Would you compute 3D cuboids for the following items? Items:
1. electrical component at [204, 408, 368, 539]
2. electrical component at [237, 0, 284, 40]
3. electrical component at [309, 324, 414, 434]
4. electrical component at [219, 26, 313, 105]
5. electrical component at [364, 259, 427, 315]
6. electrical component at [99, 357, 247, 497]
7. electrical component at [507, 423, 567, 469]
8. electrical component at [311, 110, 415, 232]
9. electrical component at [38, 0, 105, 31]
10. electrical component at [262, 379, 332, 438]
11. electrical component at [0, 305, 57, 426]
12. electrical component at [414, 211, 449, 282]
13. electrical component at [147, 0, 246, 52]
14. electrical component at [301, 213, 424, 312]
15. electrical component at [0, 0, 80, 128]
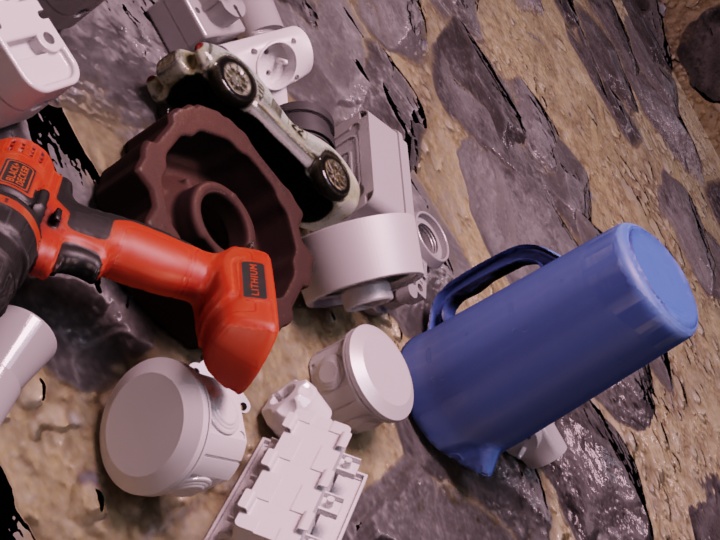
[{"bbox_3d":[-0.046,0.150,0.697,0.079,0.063,0.121,19,33,7],"label":"electrical component"},{"bbox_3d":[-0.091,-0.217,0.968,0.043,0.043,0.081,-4,69,-59],"label":"electrical component"},{"bbox_3d":[0.002,0.088,0.850,0.080,0.051,0.080,38,37,-36],"label":"electrical component"},{"bbox_3d":[-0.082,-0.162,0.924,0.077,0.044,0.079,-23,124,-32],"label":"electrical component"},{"bbox_3d":[0.025,0.010,0.948,0.048,0.055,0.066,42,35,-32],"label":"electrical component"},{"bbox_3d":[-0.111,0.095,0.638,0.051,0.080,0.080,27,44,-53],"label":"electrical component"},{"bbox_3d":[0.160,0.158,1.048,0.077,0.044,0.079,60,29,-3],"label":"electrical component"},{"bbox_3d":[0.001,-0.075,0.959,0.057,0.078,0.113,32,41,-38],"label":"electrical component"},{"bbox_3d":[-0.223,-0.215,0.741,0.095,0.059,0.054,58,29,-7],"label":"electrical component"},{"bbox_3d":[-0.038,0.113,0.774,0.062,0.043,0.043,55,30,-15],"label":"electrical component"},{"bbox_3d":[-0.196,0.056,0.575,0.044,0.044,0.065,47,37,-25],"label":"electrical component"},{"bbox_3d":[0.046,-0.020,1.004,0.078,0.057,0.058,51,31,-18],"label":"electrical component"},{"bbox_3d":[-0.121,-0.215,0.885,0.047,0.077,0.066,61,29,-3],"label":"electrical component"},{"bbox_3d":[0.000,0.000,0.869,0.108,0.108,0.060,1,72,-58],"label":"electrical component"},{"bbox_3d":[-0.229,-0.140,0.667,0.095,0.059,0.054,58,29,-7],"label":"electrical component"}]
